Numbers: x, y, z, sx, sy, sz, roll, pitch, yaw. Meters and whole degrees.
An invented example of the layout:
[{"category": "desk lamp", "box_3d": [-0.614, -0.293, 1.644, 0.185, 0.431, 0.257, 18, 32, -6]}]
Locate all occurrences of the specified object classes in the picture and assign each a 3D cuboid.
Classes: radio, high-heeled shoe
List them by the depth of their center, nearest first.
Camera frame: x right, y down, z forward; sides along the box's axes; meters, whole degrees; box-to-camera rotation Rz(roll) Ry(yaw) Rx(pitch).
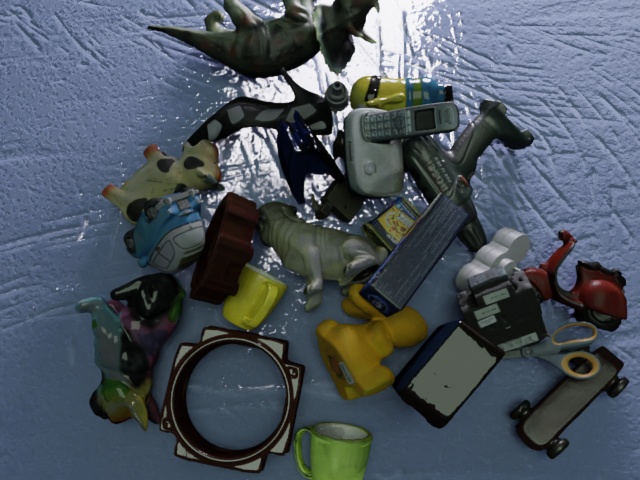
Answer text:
[{"category": "radio", "box_3d": [0.173, 0.187, 0.772, 0.073, 0.229, 0.131, 40, 84, 12]}, {"category": "high-heeled shoe", "box_3d": [-0.103, -0.193, 0.957, 0.249, 0.086, 0.145, -32, 110, 10]}]

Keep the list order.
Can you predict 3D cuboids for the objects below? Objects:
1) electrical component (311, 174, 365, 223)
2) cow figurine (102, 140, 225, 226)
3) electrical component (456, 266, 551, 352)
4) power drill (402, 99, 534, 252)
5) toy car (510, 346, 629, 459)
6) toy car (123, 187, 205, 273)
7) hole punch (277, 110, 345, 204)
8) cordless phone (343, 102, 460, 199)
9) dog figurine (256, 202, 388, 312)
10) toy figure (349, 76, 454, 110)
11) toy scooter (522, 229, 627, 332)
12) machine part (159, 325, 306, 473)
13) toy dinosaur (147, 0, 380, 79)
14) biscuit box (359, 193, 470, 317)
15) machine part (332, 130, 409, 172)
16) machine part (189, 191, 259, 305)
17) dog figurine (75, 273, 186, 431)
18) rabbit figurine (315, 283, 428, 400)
[{"category": "electrical component", "box_3d": [0.032, -0.074, 0.922, 0.078, 0.045, 0.102, 37, 69, -23]}, {"category": "cow figurine", "box_3d": [-0.251, -0.097, 0.912, 0.195, 0.085, 0.127, -43, 82, -5]}, {"category": "electrical component", "box_3d": [0.281, 0.108, 0.835, 0.115, 0.058, 0.134, -22, 113, 11]}, {"category": "power drill", "box_3d": [0.263, -0.123, 0.922, 0.207, 0.086, 0.232, -42, 90, -2]}, {"category": "toy car", "box_3d": [0.392, 0.249, 0.845, 0.202, 0.053, 0.089, -40, 60, -10]}, {"category": "toy car", "box_3d": [-0.229, -0.005, 0.844, 0.109, 0.161, 0.103, -27, 78, -46]}, {"category": "hole punch", "box_3d": [-0.032, -0.136, 0.887, 0.092, 0.115, 0.142, -30, 42, 9]}, {"category": "cordless phone", "box_3d": [0.132, -0.143, 0.856, 0.184, 0.088, 0.146, -6, 81, 19]}, {"category": "dog figurine", "box_3d": [-0.003, -0.004, 0.881, 0.172, 0.121, 0.191, -19, 66, -21]}, {"category": "toy figure", "box_3d": [0.143, -0.248, 0.948, 0.180, 0.082, 0.089, -4, 58, 7]}, {"category": "toy scooter", "box_3d": [0.417, 0.061, 0.873, 0.184, 0.075, 0.135, 20, 88, 7]}, {"category": "machine part", "box_3d": [-0.133, 0.242, 0.834, 0.201, 0.087, 0.201, 11, 79, 2]}, {"category": "toy dinosaur", "box_3d": [-0.088, -0.358, 0.961, 0.405, 0.131, 0.192, -18, 77, 2]}, {"category": "biscuit box", "box_3d": [0.146, 0.023, 0.827, 0.063, 0.059, 0.202, 40, 69, 3]}, {"category": "machine part", "box_3d": [0.091, -0.162, 0.950, 0.139, 0.039, 0.084, 5, 86, -1]}, {"category": "machine part", "box_3d": [-0.150, 0.015, 0.841, 0.056, 0.179, 0.179, 20, 77, -19]}, {"category": "dog figurine", "box_3d": [-0.278, 0.180, 0.841, 0.192, 0.108, 0.219, -22, 82, -7]}, {"category": "rabbit figurine", "box_3d": [0.086, 0.152, 0.855, 0.173, 0.121, 0.162, -23, 68, -19]}]
